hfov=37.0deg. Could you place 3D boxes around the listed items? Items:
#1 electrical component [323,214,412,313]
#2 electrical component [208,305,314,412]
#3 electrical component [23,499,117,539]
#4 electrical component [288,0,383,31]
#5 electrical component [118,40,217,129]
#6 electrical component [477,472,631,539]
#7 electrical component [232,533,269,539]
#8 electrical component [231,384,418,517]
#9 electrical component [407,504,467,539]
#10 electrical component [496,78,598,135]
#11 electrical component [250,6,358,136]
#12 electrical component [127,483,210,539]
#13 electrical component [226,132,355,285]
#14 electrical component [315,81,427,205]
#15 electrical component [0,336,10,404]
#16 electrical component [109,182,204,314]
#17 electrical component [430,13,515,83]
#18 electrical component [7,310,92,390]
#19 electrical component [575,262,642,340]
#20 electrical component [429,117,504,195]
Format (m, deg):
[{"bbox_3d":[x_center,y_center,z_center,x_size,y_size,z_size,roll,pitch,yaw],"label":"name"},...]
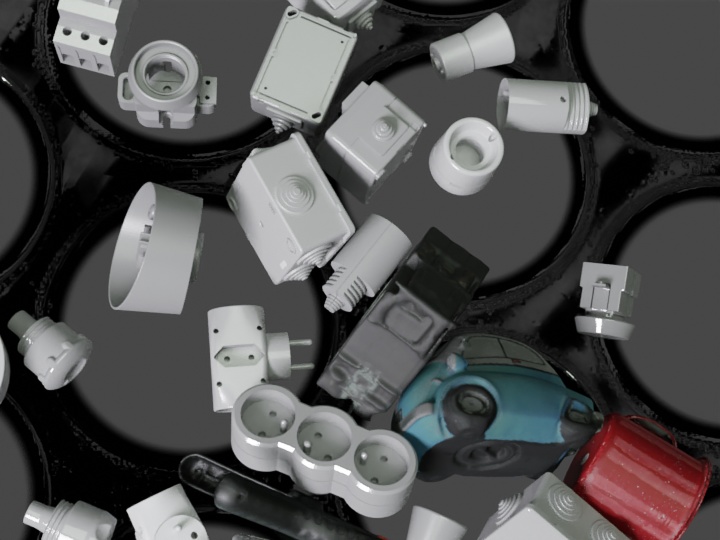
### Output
[{"bbox_3d":[0.000,0.000,0.852,0.043,0.043,0.081,38,76,2],"label":"electrical component"},{"bbox_3d":[-0.075,0.067,0.827,0.079,0.043,0.077,-3,78,-8],"label":"electrical component"},{"bbox_3d":[-0.213,0.188,0.783,0.062,0.043,0.043,24,76,-1],"label":"electrical component"},{"bbox_3d":[-0.021,-0.238,0.892,0.062,0.061,0.096,-41,86,-14],"label":"electrical component"},{"bbox_3d":[-0.154,-0.148,0.856,0.078,0.057,0.058,2,78,-7],"label":"electrical component"},{"bbox_3d":[0.141,0.208,0.800,0.100,0.099,0.048,40,41,2],"label":"electrical component"},{"bbox_3d":[-0.058,0.221,0.779,0.079,0.077,0.043,15,77,-4],"label":"electrical component"},{"bbox_3d":[-0.028,0.139,0.782,0.138,0.073,0.052,21,53,9],"label":"electrical component"},{"bbox_3d":[0.051,0.211,0.812,0.045,0.045,0.055,25,76,-2],"label":"electrical component"},{"bbox_3d":[0.159,-0.137,0.903,0.081,0.043,0.043,2,78,-7],"label":"electrical component"},{"bbox_3d":[-0.049,-0.153,0.873,0.062,0.061,0.096,23,84,-2],"label":"electrical component"},{"bbox_3d":[-0.131,0.196,0.774,0.044,0.079,0.077,-24,82,-21],"label":"electrical component"},{"bbox_3d":[-0.057,-0.044,0.827,0.048,0.100,0.099,-27,83,-25],"label":"electrical component"},{"bbox_3d":[0.006,-0.103,0.848,0.061,0.096,0.061,41,76,3],"label":"electrical component"},{"bbox_3d":[-0.310,0.074,0.786,0.108,0.060,0.108,2,78,-7],"label":"electrical component"},{"bbox_3d":[-0.153,-0.015,0.810,0.064,0.099,0.099,11,77,-11],"label":"electrical component"},{"bbox_3d":[0.092,-0.184,0.906,0.065,0.044,0.044,-22,82,-7],"label":"electrical component"},{"bbox_3d":[-0.237,0.056,0.809,0.062,0.048,0.048,39,76,9],"label":"electrical component"},{"bbox_3d":[0.200,0.026,0.868,0.048,0.066,0.055,7,84,29],"label":"electrical component"},{"bbox_3d":[0.088,-0.094,0.882,0.055,0.047,0.055,2,78,-7],"label":"electrical component"}]
